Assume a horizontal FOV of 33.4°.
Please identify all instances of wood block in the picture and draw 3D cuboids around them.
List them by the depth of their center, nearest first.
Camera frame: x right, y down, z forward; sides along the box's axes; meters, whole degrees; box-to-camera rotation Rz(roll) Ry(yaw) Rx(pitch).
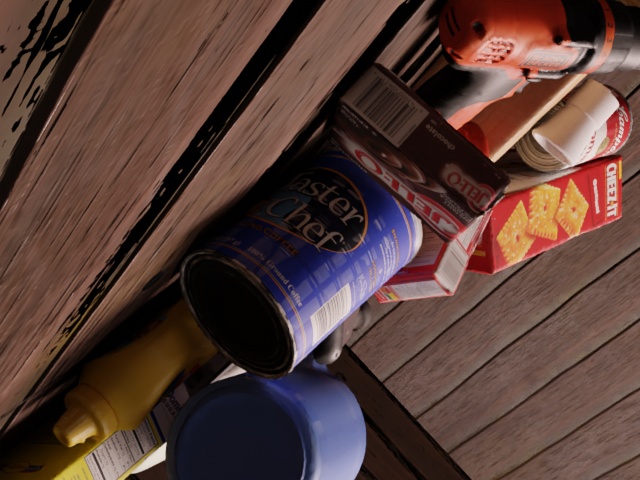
[{"bbox_3d":[0.155,-0.139,0.849,0.090,0.091,0.206,-38,174,-48],"label":"wood block"}]

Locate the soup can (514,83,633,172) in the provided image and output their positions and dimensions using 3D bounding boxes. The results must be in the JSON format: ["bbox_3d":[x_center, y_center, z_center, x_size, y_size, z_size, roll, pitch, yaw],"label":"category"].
[{"bbox_3d":[0.224,-0.101,0.947,0.102,0.068,0.069,-17,158,-48],"label":"soup can"}]

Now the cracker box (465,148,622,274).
[{"bbox_3d":[0.157,-0.034,0.999,0.164,0.072,0.213,10,-160,44],"label":"cracker box"}]

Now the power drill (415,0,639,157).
[{"bbox_3d":[0.128,-0.105,0.742,0.184,0.057,0.188,0,152,-29],"label":"power drill"}]

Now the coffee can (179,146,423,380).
[{"bbox_3d":[-0.011,0.013,0.732,0.140,0.103,0.103,-40,175,-34],"label":"coffee can"}]

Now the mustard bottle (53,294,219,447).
[{"bbox_3d":[-0.114,0.082,0.769,0.191,0.058,0.096,-39,-177,-36],"label":"mustard bottle"}]

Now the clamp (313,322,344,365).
[{"bbox_3d":[-0.006,0.001,0.854,0.039,0.120,0.172,-11,128,-56],"label":"clamp"}]

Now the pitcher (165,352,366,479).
[{"bbox_3d":[-0.041,0.170,0.825,0.145,0.149,0.242,-31,171,3],"label":"pitcher"}]

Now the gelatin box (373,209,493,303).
[{"bbox_3d":[0.082,0.004,0.808,0.073,0.030,0.089,-10,-138,46],"label":"gelatin box"}]

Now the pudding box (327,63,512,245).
[{"bbox_3d":[0.059,-0.052,0.675,0.039,0.113,0.090,-46,176,-12],"label":"pudding box"}]

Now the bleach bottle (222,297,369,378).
[{"bbox_3d":[-0.064,0.089,1.173,0.251,0.102,0.068,-38,139,23],"label":"bleach bottle"}]

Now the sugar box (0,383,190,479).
[{"bbox_3d":[-0.182,0.160,0.794,0.094,0.048,0.176,-8,-158,37],"label":"sugar box"}]
